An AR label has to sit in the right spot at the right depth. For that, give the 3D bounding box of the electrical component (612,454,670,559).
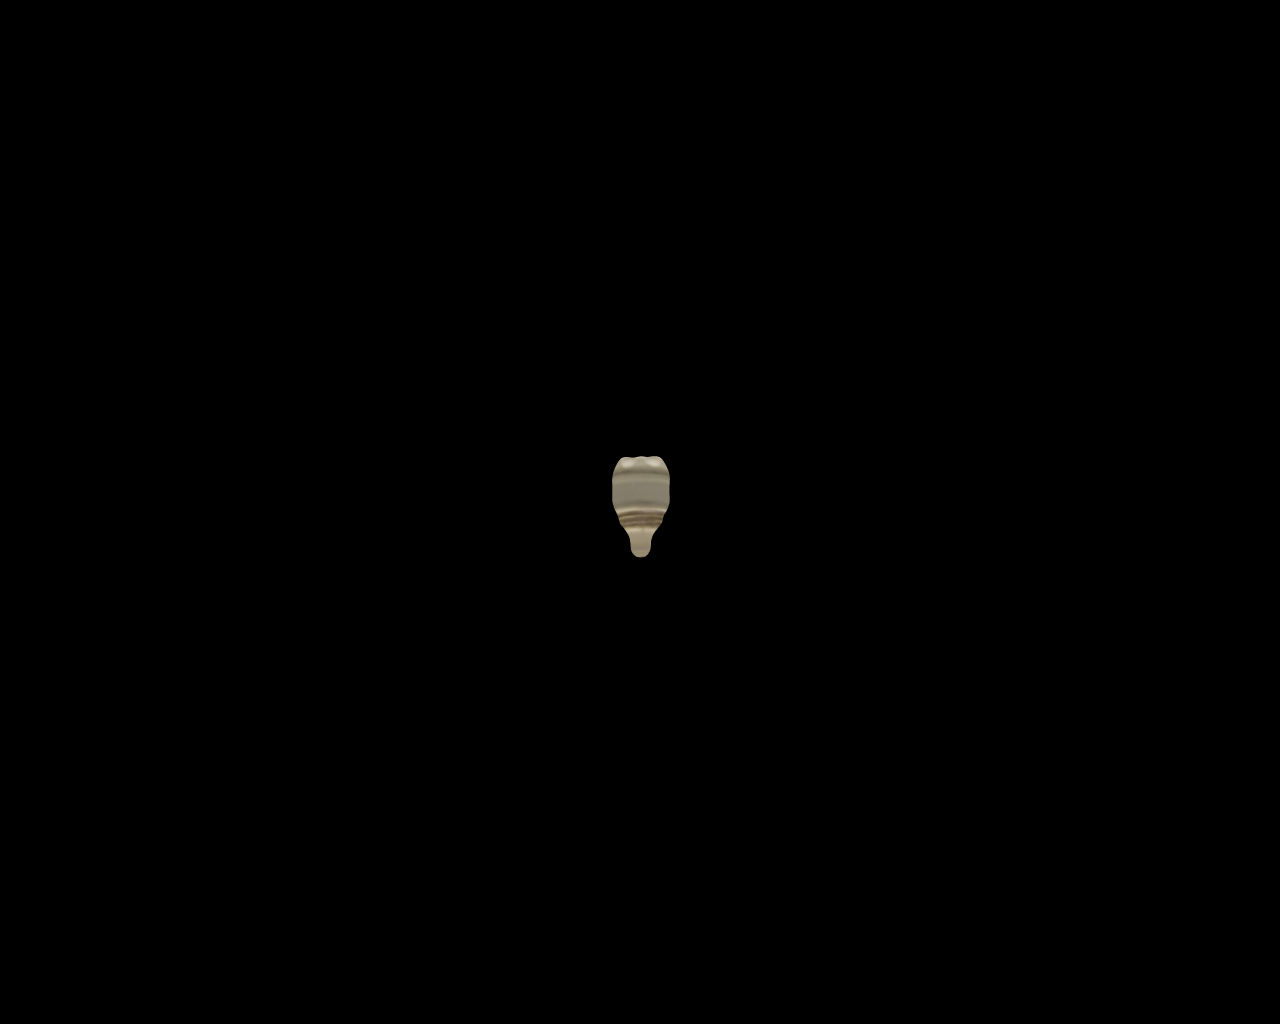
[{"bbox_3d":[0.001,-0.003,0.650,0.035,0.061,0.035,0,-7,0],"label":"electrical component"}]
